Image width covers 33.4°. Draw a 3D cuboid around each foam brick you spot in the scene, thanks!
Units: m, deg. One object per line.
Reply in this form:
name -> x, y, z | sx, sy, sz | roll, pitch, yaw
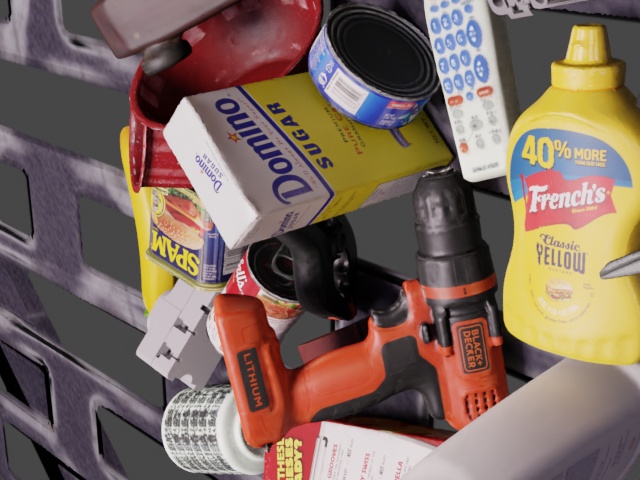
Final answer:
foam brick -> 0.032, 0.088, 0.809 | 0.078, 0.051, 0.053 | -28, 83, 50

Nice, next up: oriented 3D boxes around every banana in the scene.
banana -> -0.160, -0.006, 1.005 | 0.070, 0.037, 0.198 | 18, 117, 44

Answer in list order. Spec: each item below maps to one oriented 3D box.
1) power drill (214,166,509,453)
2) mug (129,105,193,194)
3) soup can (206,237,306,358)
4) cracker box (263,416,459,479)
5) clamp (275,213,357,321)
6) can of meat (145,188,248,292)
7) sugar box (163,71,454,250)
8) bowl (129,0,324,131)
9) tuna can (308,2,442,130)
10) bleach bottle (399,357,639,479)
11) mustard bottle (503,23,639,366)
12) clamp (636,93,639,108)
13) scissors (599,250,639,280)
power drill -> 0.028, 0.054, 0.709 | 0.057, 0.187, 0.184 | -102, 1, -78
mug -> -0.111, -0.090, 0.873 | 0.117, 0.081, 0.093 | -114, 29, -53
soup can -> -0.046, 0.050, 0.871 | 0.068, 0.068, 0.102 | 55, 138, 20
cracker box -> 0.045, 0.219, 0.798 | 0.214, 0.071, 0.164 | -2, 82, 50
clamp -> -0.005, 0.001, 0.768 | 0.039, 0.120, 0.171 | 7, 126, 29
can of meat -> -0.105, -0.014, 0.925 | 0.102, 0.057, 0.084 | 28, 121, 40
sugar box -> -0.004, -0.062, 0.695 | 0.093, 0.175, 0.048 | 58, 138, 15
bowl -> -0.058, -0.122, 0.787 | 0.162, 0.162, 0.055 | 18, 153, 44
tuna can -> 0.036, -0.114, 0.701 | 0.086, 0.085, 0.034 | 55, 138, 19
bleach bottle -> 0.094, 0.139, 0.601 | 0.068, 0.250, 0.103 | 38, 130, 34
mustard bottle -> 0.154, -0.028, 0.620 | 0.096, 0.058, 0.192 | 15, 115, 44
clamp -> 0.225, -0.149, 0.507 | 0.210, 0.036, 0.164 | 0, 100, 46
scissors -> 0.232, -0.030, 0.532 | 0.202, 0.016, 0.096 | -3, 94, 36
